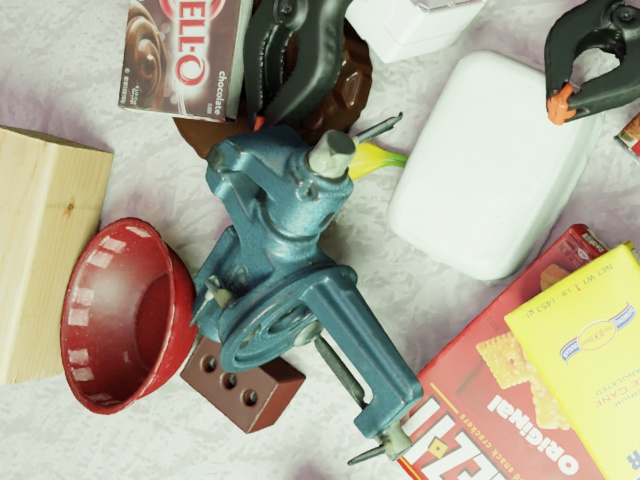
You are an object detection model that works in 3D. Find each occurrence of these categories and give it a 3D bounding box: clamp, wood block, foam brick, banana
[{"bbox_3d":[0.203,-0.153,0.733,0.171,0.039,0.120,-40,62,-14],"label":"clamp"},{"bbox_3d":[-0.260,0.011,0.926,0.090,0.090,0.206,17,96,22],"label":"wood block"},{"bbox_3d":[-0.062,0.111,0.863,0.078,0.051,0.053,36,103,19],"label":"foam brick"},{"bbox_3d":[-0.004,-0.168,0.768,0.165,0.036,0.210,25,107,43],"label":"clamp"},{"bbox_3d":[-0.015,-0.015,0.852,0.070,0.037,0.198,47,106,15],"label":"banana"}]

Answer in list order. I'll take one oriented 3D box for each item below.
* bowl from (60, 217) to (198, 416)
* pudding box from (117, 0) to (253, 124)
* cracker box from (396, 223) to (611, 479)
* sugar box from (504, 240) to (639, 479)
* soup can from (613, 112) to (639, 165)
[{"bbox_3d":[-0.149,0.065,0.880,0.162,0.055,0.162,-14,70,44],"label":"bowl"},{"bbox_3d":[-0.103,-0.151,0.824,0.090,0.039,0.113,8,96,15],"label":"pudding box"},{"bbox_3d":[0.164,0.118,0.755,0.214,0.072,0.164,-47,74,16],"label":"cracker box"},{"bbox_3d":[0.204,0.099,0.675,0.093,0.048,0.176,-35,78,20],"label":"sugar box"},{"bbox_3d":[0.259,-0.082,0.719,0.102,0.068,0.068,-46,73,16],"label":"soup can"}]
